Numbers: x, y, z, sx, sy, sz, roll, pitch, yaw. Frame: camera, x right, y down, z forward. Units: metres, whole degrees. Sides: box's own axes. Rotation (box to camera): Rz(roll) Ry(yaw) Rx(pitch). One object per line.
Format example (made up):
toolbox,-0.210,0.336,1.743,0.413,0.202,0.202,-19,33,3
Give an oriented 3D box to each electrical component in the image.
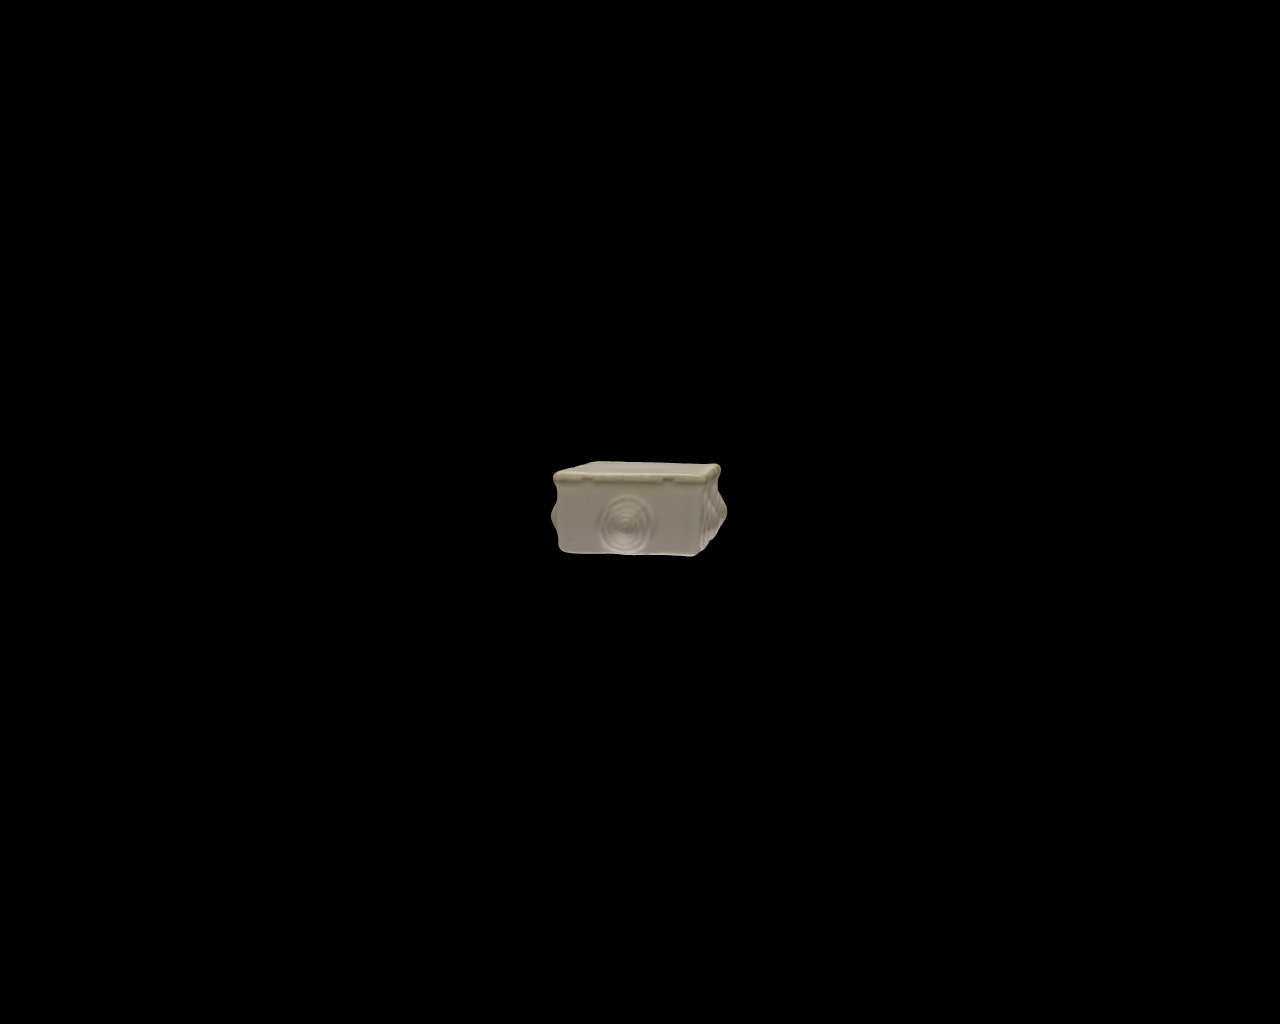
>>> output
electrical component,0.001,-0.003,0.650,0.100,0.048,0.100,1,7,11
